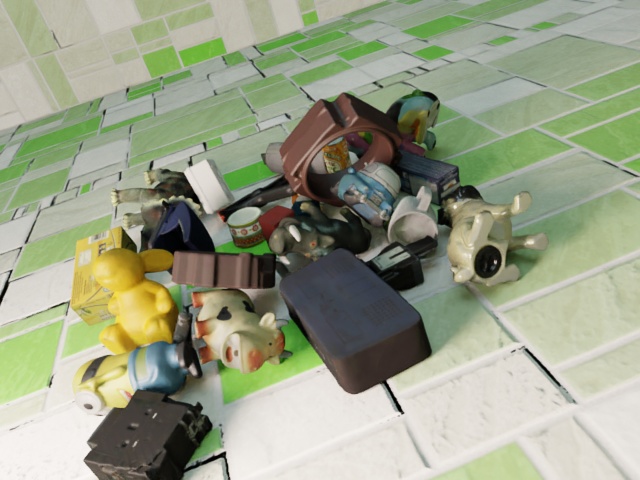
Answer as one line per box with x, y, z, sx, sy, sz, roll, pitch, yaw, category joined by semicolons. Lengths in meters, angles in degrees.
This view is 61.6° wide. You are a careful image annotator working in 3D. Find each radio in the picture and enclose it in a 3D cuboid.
0.039;0.106;0.763;0.131;0.073;0.230;-27;31;-13;radio

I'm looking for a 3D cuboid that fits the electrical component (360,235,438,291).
0.129;0.038;0.845;0.119;0.047;0.075;-26;33;-15;electrical component

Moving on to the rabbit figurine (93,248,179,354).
-0.295;0.078;0.874;0.122;0.173;0.162;-8;36;22;rabbit figurine

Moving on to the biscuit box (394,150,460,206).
0.186;-0.131;1.070;0.063;0.059;0.203;-31;35;-20;biscuit box

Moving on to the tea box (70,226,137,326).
-0.401;0.064;1.006;0.098;0.068;0.170;-18;48;2;tea box

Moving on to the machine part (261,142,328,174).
-0.041;-0.193;1.261;0.244;0.079;0.079;7;39;33;machine part

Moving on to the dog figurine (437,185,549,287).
0.227;-0.008;0.843;0.172;0.121;0.191;-26;18;-19;dog figurine

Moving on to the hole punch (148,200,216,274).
-0.248;-0.003;1.018;0.092;0.142;0.116;-5;52;22;hole punch

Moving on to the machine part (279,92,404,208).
0.043;-0.163;1.024;0.201;0.201;0.087;-47;48;27;machine part

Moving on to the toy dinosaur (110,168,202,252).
-0.336;-0.094;1.227;0.192;0.131;0.405;3;29;5;toy dinosaur

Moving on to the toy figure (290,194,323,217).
-0.027;-0.075;1.095;0.064;0.057;0.154;20;28;-13;toy figure

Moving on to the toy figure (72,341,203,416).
-0.261;0.193;0.766;0.180;0.082;0.089;-21;20;2;toy figure

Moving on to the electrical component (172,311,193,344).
-0.213;0.146;0.828;0.021;0.094;0.063;12;62;-9;electrical component

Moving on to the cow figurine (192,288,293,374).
-0.117;0.131;0.783;0.127;0.085;0.195;-12;21;-14;cow figurine

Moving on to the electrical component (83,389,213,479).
-0.223;0.252;0.675;0.134;0.058;0.115;-1;33;24;electrical component

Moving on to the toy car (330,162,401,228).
0.092;-0.090;0.958;0.103;0.109;0.162;-51;10;1;toy car

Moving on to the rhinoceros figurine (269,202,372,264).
-0.002;-0.003;0.901;0.190;0.073;0.112;1;44;-37;rhinoceros figurine

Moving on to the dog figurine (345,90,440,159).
0.140;-0.249;1.178;0.219;0.191;0.108;16;49;20;dog figurine

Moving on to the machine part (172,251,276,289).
-0.157;0.046;0.880;0.179;0.056;0.179;3;-1;0;machine part

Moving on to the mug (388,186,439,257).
0.159;-0.042;0.905;0.081;0.109;0.107;12;26;1;mug
